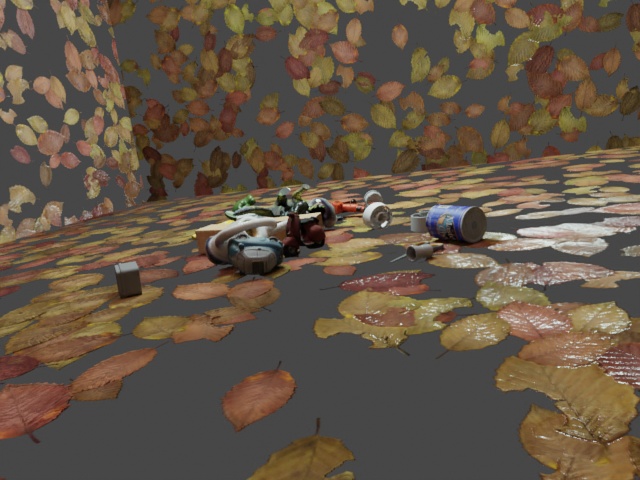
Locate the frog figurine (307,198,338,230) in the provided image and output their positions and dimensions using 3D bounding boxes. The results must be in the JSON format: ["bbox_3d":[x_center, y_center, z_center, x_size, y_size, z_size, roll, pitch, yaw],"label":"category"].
[{"bbox_3d":[0.006,-0.100,1.987,0.138,0.122,0.160,28,9,10],"label":"frog figurine"}]

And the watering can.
[{"bbox_3d":[-0.216,-0.010,1.609,0.222,0.105,0.349,-29,-10,26],"label":"watering can"}]

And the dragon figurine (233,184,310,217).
[{"bbox_3d":[-0.149,-0.113,2.125,0.411,0.124,0.238,-11,-21,-8],"label":"dragon figurine"}]
